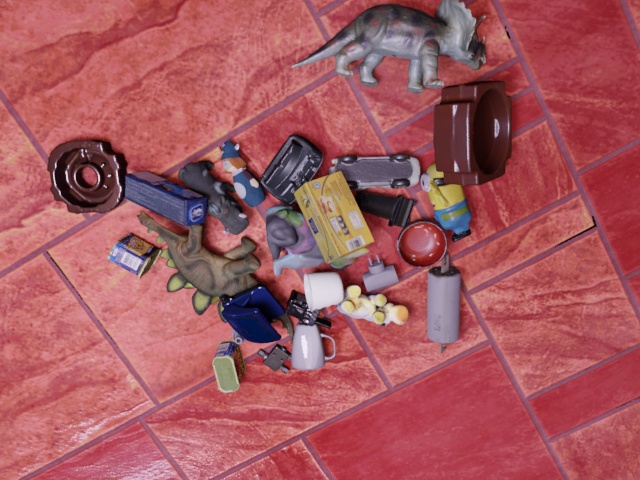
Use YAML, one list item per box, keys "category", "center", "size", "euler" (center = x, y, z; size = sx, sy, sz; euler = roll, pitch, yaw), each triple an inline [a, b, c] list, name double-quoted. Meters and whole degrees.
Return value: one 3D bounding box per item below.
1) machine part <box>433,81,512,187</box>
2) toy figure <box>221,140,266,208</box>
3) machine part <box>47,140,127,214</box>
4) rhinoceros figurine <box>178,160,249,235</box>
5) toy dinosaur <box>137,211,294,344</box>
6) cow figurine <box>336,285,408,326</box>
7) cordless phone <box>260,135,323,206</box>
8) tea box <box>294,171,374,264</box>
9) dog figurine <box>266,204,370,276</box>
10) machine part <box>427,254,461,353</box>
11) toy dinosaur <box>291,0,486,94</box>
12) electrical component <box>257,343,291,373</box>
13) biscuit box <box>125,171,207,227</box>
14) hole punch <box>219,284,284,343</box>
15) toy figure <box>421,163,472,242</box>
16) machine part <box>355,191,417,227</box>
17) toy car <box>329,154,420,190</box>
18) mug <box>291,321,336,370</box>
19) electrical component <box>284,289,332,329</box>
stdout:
- category: "machine part"
  center: [0.314, -0.219, 1.100]
  size: [0.087, 0.201, 0.201]
  euler: [7, 110, 41]
- category: "toy figure"
  center: [-0.175, -0.147, 1.192]
  size: [0.064, 0.058, 0.154]
  euler: [-24, 106, 26]
- category: "machine part"
  center: [-0.516, -0.142, 1.201]
  size: [0.179, 0.056, 0.179]
  euler: [0, 104, 1]
- category: "rhinoceros figurine"
  center: [-0.228, -0.094, 1.183]
  size: [0.073, 0.112, 0.190]
  euler: [-40, 94, 8]
- category: "toy dinosaur"
  center: [-0.222, 0.084, 1.240]
  size: [0.471, 0.105, 0.198]
  euler: [34, 110, -13]
- category: "cow figurine"
  center: [0.119, 0.164, 1.265]
  size: [0.167, 0.098, 0.068]
  euler: [20, 73, -12]
- category: "cordless phone"
  center: [-0.025, -0.131, 1.198]
  size: [0.184, 0.089, 0.146]
  euler: [33, 102, -20]
- category: "tea box"
  center: [0.029, -0.048, 1.129]
  size: [0.098, 0.068, 0.169]
  euler: [-20, 82, -29]
- category: "dog figurine"
  center: [-0.002, -0.004, 1.198]
  size: [0.219, 0.108, 0.191]
  euler: [-7, 131, 1]
- category: "machine part"
  center: [0.290, 0.152, 1.261]
  size: [0.079, 0.079, 0.243]
  euler: [-1, 105, 1]
- category: "toy dinosaur"
  center: [0.152, -0.410, 1.095]
  size: [0.405, 0.131, 0.192]
  euler: [11, 93, 2]
- category: "electrical component"
  center: [-0.107, 0.289, 1.331]
  size: [0.094, 0.021, 0.063]
  euler: [36, 102, -8]
- category: "biscuit box"
  center: [-0.334, -0.090, 1.157]
  size: [0.203, 0.059, 0.062]
  euler: [24, 116, 29]
- category: "hole punch"
  center: [-0.150, 0.177, 1.199]
  size: [0.116, 0.092, 0.142]
  euler: [-25, 126, 15]
- category: "toy figure"
  center: [0.288, -0.089, 1.196]
  size: [0.089, 0.082, 0.180]
  euler: [-29, 96, -11]
- category: "machine part"
  center: [0.145, -0.074, 1.219]
  size: [0.139, 0.039, 0.084]
  euler: [17, 110, -12]
- category: "toy car"
  center: [0.120, -0.149, 1.189]
  size: [0.202, 0.056, 0.073]
  euler: [-2, 88, 2]
- category: "mug"
  center: [-0.018, 0.249, 1.291]
  size: [0.110, 0.081, 0.107]
  euler: [-4, 97, 6]
- category: "electrical component"
  center: [-0.022, 0.168, 1.271]
  size: [0.119, 0.075, 0.047]
  euler: [22, 105, -1]
